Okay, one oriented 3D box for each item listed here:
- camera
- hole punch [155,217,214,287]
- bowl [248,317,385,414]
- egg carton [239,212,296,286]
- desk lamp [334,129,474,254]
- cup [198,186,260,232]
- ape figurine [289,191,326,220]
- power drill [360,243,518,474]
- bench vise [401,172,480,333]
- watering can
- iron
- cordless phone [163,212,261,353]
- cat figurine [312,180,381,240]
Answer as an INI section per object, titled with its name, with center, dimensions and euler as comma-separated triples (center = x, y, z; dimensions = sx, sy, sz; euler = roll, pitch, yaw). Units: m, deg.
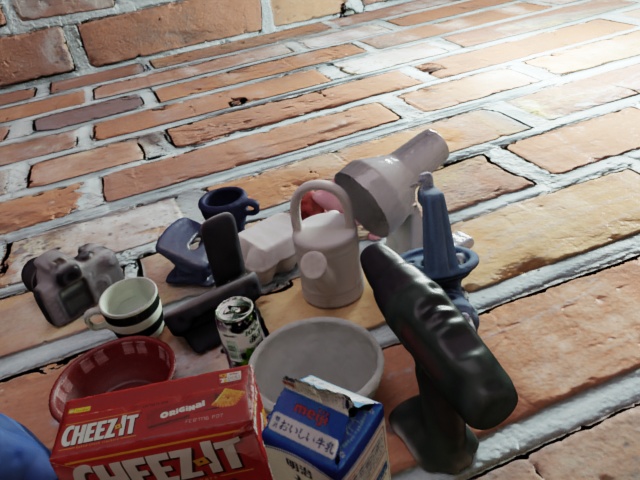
[camera]
center = -0.434, 0.055, 0.973
dimensions = 0.136, 0.101, 0.143
euler = 16, 40, 34
[hole punch]
center = -0.213, 0.017, 0.986
dimensions = 0.101, 0.091, 0.109
euler = 2, 34, 18
[bowl]
center = -0.002, 0.175, 0.703
dimensions = 0.167, 0.075, 0.167
euler = -6, 32, 4
[egg carton]
center = -0.077, 0.011, 0.981
dimensions = 0.151, 0.069, 0.107
euler = -31, 38, -30
[desk lamp]
center = 0.133, -0.054, 0.895
dimensions = 0.204, 0.214, 0.117
euler = -26, 36, -25
[cup]
center = -0.158, -0.039, 1.056
dimensions = 0.117, 0.095, 0.092
euler = 4, 35, 20
[ape figurine]
center = -0.021, -0.052, 1.044
dimensions = 0.076, 0.092, 0.077
euler = -30, 38, -29
[power drill]
center = 0.113, 0.135, 0.610
dimensions = 0.076, 0.209, 0.228
euler = -21, 34, -18
[bench vise]
center = 0.167, 0.033, 0.745
dimensions = 0.122, 0.220, 0.206
euler = -20, 34, -16
[watering can]
center = 0.010, 0.003, 0.855
dimensions = 0.101, 0.194, 0.172
euler = -13, 33, -5
[iron]
center = -0.422, 0.223, 0.670
dimensions = 0.257, 0.142, 0.119
euler = 19, 42, 37
[cordless phone]
center = -0.165, 0.055, 0.827
dimensions = 0.148, 0.185, 0.093
euler = -27, 37, -26
[cat figurine]
center = 0.055, -0.065, 1.022
dimensions = 0.127, 0.118, 0.067
euler = 2, 34, 17
